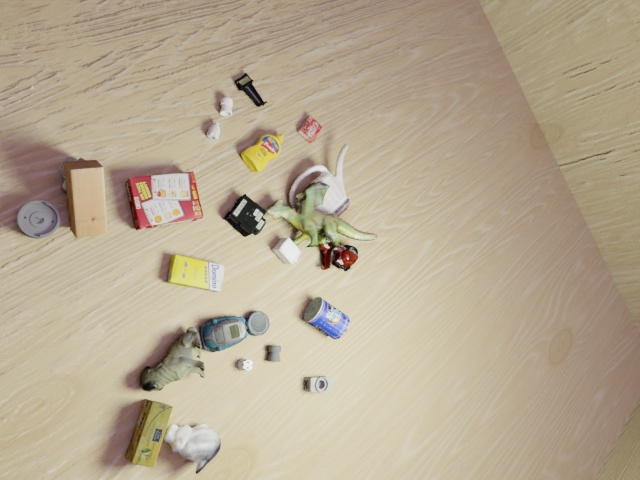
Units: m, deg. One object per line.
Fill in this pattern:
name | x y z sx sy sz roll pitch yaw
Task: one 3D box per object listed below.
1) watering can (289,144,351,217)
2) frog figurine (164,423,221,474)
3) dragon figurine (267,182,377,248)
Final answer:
watering can | 0.039 -0.207 2.020 0.351 0.223 0.103 -41 11 -19
frog figurine | -0.385 0.607 1.569 0.121 0.159 0.139 -39 5 26
dragon figurine | 0.006 -0.096 1.916 0.411 0.243 0.122 -5 0 -13
